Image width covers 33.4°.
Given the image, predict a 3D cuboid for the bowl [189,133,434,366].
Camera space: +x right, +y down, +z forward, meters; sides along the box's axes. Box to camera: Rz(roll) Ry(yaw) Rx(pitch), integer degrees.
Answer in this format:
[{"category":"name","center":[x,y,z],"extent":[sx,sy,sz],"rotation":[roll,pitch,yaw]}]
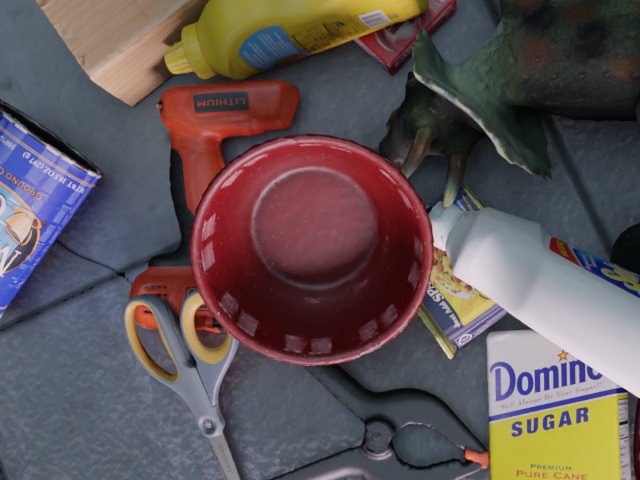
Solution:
[{"category":"bowl","center":[-0.005,0.001,0.721],"extent":[0.162,0.055,0.162],"rotation":[1,109,2]}]

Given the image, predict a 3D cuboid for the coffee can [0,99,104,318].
[{"category":"coffee can","center":[-0.247,-0.023,0.811],"extent":[0.103,0.102,0.140],"rotation":[36,91,11]}]

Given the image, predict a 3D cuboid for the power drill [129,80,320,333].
[{"category":"power drill","center":[-0.053,-0.023,0.799],"extent":[0.184,0.057,0.187],"rotation":[-1,84,10]}]

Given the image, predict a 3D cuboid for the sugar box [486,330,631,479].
[{"category":"sugar box","center":[0.166,0.150,0.740],"extent":[0.093,0.048,0.176],"rotation":[-5,85,28]}]

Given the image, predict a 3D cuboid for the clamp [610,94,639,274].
[{"category":"clamp","center":[0.234,0.001,0.679],"extent":[0.164,0.210,0.036],"rotation":[41,58,10]}]

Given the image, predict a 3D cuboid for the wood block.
[{"category":"wood block","center":[-0.101,-0.206,0.810],"extent":[0.206,0.090,0.091],"rotation":[-36,79,5]}]

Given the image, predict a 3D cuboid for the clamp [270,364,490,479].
[{"category":"clamp","center":[0.038,0.133,0.778],"extent":[0.171,0.039,0.120],"rotation":[2,88,4]}]

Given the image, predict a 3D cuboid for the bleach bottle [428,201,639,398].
[{"category":"bleach bottle","center":[0.173,0.044,0.666],"extent":[0.251,0.102,0.068],"rotation":[29,110,22]}]

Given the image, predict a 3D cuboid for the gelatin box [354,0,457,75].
[{"category":"gelatin box","center":[0.048,-0.182,0.812],"extent":[0.073,0.030,0.089],"rotation":[-46,78,4]}]

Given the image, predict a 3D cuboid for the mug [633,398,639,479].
[{"category":"mug","center":[0.260,0.140,0.717],"extent":[0.081,0.093,0.117],"rotation":[7,105,6]}]

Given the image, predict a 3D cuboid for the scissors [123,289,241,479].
[{"category":"scissors","center":[-0.069,0.118,0.778],"extent":[0.096,0.016,0.202],"rotation":[-32,94,23]}]

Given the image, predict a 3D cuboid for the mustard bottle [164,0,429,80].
[{"category":"mustard bottle","center":[-0.023,-0.159,0.762],"extent":[0.192,0.096,0.058],"rotation":[-19,82,15]}]

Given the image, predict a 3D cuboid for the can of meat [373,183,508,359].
[{"category":"can of meat","center":[0.098,0.020,0.770],"extent":[0.084,0.057,0.102],"rotation":[-36,80,3]}]
